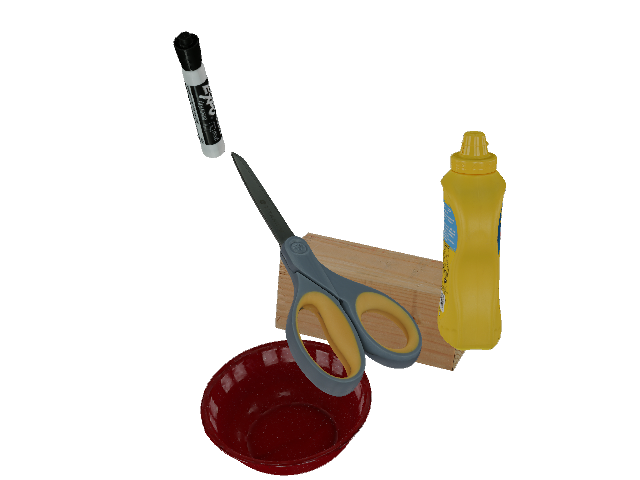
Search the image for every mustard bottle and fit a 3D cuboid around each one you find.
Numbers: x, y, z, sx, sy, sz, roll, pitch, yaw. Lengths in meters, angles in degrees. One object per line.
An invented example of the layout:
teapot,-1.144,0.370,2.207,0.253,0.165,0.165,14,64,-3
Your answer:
mustard bottle,0.137,-0.004,0.969,0.058,0.192,0.096,-1,18,2

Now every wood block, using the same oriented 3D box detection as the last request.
wood block,0.063,0.065,1.183,0.206,0.091,0.090,13,23,18

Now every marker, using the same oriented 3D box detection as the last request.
marker,-0.092,-0.111,0.817,0.020,0.020,0.121,0,-38,8

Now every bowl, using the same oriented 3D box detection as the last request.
bowl,-0.030,0.168,1.011,0.162,0.055,0.162,-5,37,4

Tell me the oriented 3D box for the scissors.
scissors,0.004,0.015,0.691,0.096,0.202,0.016,4,-44,-22
